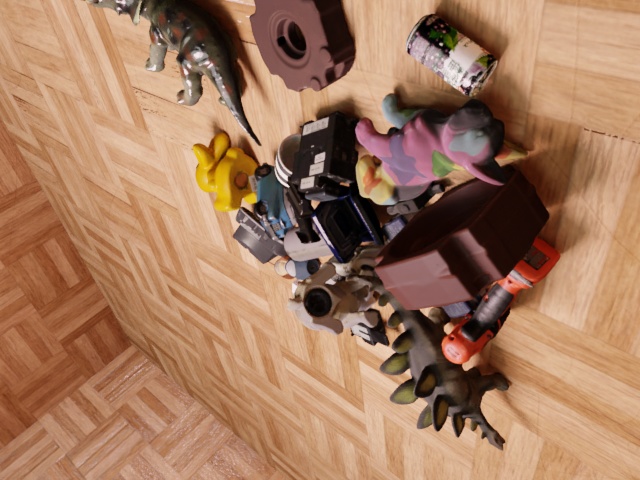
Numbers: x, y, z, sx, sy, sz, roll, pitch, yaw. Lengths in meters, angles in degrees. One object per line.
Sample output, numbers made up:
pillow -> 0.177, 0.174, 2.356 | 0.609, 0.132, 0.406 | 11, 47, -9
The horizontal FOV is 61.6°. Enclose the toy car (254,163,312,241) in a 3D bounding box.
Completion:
toy car -> -0.069, -0.082, 1.052 | 0.103, 0.162, 0.109 | -13, 137, 11

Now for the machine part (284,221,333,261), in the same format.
machine part -> -0.002, -0.003, 1.090 | 0.079, 0.079, 0.243 | 56, 149, -11

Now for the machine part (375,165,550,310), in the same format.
machine part -> 0.188, 0.001, 0.727 | 0.087, 0.201, 0.201 | 51, 149, -7

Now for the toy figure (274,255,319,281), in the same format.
toy figure -> -0.064, 0.062, 1.261 | 0.057, 0.064, 0.155 | 26, 162, -35

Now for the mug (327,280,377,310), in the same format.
mug -> 0.061, 0.107, 1.133 | 0.107, 0.081, 0.109 | 50, 142, 12

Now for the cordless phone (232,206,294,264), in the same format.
cordless phone -> -0.117, -0.051, 1.203 | 0.147, 0.089, 0.184 | 40, 137, 18

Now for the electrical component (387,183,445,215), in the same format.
electrical component -> 0.150, -0.064, 0.838 | 0.094, 0.063, 0.021 | -12, 114, 55

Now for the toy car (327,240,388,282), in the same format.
toy car -> 0.077, 0.040, 1.036 | 0.056, 0.073, 0.202 | 56, 149, -13

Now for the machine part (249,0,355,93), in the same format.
machine part -> -0.032, -0.308, 0.810 | 0.180, 0.056, 0.179 | 34, 145, 27

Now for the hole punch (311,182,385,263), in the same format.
hole punch -> 0.050, -0.035, 0.934 | 0.092, 0.116, 0.142 | -29, 107, 17

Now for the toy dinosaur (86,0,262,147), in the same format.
toy dinosaur -> -0.230, -0.355, 0.965 | 0.405, 0.131, 0.192 | 38, 149, 7

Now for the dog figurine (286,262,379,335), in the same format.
dog figurine -> 0.000, 0.120, 0.986 | 0.172, 0.121, 0.190 | 11, 163, -19

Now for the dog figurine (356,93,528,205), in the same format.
dog figurine -> 0.161, -0.109, 0.736 | 0.219, 0.108, 0.191 | 24, 138, 32

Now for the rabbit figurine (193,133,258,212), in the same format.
rabbit figurine -> -0.222, -0.143, 1.176 | 0.173, 0.122, 0.162 | 8, 125, 49

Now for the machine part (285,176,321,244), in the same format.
machine part -> -0.031, -0.045, 0.969 | 0.084, 0.039, 0.138 | 52, 164, 36

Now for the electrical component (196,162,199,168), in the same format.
electrical component -> -0.264, -0.166, 1.282 | 0.078, 0.045, 0.102 | 8, 140, 10

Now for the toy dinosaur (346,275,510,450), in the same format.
toy dinosaur -> 0.205, 0.213, 0.946 | 0.105, 0.198, 0.471 | -15, 114, 54

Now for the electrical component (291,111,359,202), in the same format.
electrical component -> 0.007, -0.132, 0.886 | 0.115, 0.058, 0.134 | -1, 79, 56

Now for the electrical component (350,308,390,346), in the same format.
electrical component -> 0.113, 0.191, 1.184 | 0.119, 0.048, 0.074 | 11, 133, 46

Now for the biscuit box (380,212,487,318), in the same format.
biscuit box -> 0.193, 0.036, 0.898 | 0.202, 0.059, 0.063 | 52, 148, -4
